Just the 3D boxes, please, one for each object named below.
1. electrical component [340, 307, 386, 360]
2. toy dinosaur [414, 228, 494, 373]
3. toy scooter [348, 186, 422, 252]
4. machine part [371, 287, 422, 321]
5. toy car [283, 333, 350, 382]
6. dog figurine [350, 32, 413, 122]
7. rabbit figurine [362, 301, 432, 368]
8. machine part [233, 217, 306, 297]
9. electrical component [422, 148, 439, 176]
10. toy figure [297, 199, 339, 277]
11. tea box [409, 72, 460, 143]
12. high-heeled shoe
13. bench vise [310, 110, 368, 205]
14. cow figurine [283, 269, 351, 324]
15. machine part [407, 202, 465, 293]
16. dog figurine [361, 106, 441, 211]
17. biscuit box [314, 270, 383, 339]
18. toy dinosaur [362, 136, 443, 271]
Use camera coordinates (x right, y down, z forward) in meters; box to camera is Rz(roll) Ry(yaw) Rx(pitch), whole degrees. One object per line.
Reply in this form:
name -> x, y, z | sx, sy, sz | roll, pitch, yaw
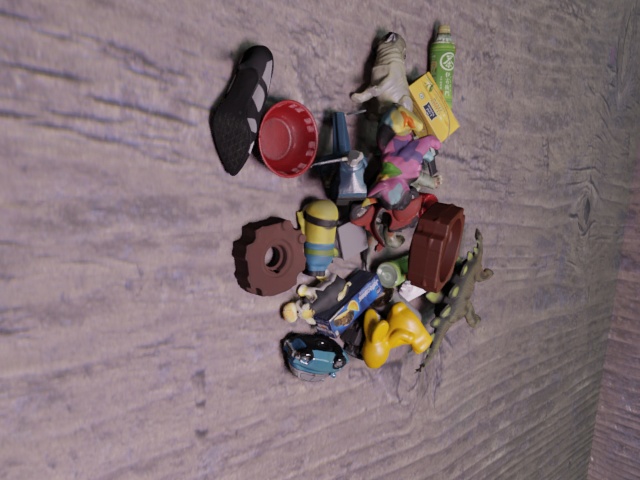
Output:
electrical component -> 0.118, 0.247, 1.418 | 0.114, 0.058, 0.134 | 38, 72, -39
toy dinosaur -> 0.387, 0.176, 1.562 | 0.198, 0.105, 0.471 | 31, 74, -43
toy scooter -> 0.163, -0.046, 1.278 | 0.184, 0.075, 0.135 | -17, 107, -7
machine part -> 0.209, 0.188, 1.478 | 0.243, 0.079, 0.079 | 43, 69, -39
toy car -> -0.017, 0.286, 1.272 | 0.161, 0.109, 0.102 | 11, 109, -35
dog figurine -> 0.187, -0.385, 1.301 | 0.172, 0.121, 0.190 | 41, 70, -34
rabbit figurine -> 0.175, 0.249, 1.360 | 0.173, 0.122, 0.162 | -40, 123, -8
machine part -> -0.106, 0.037, 1.165 | 0.179, 0.056, 0.179 | -11, 107, -40
electrical component -> 0.290, -0.238, 1.486 | 0.075, 0.048, 0.119 | -41, 125, -30
toy figure -> 0.001, -0.004, 1.234 | 0.082, 0.089, 0.180 | -3, 98, -50
tea box -> 0.280, -0.338, 1.408 | 0.098, 0.068, 0.169 | -43, 106, -30
high-heeled shoe -> -0.144, -0.261, 1.079 | 0.145, 0.086, 0.248 | -51, 156, -63
bench vise -> 0.049, -0.189, 1.195 | 0.223, 0.129, 0.240 | 72, 14, -72
cow figurine -> -0.005, 0.142, 1.254 | 0.167, 0.098, 0.068 | -41, 130, -30
machine part -> 0.298, 0.016, 1.381 | 0.201, 0.087, 0.200 | -39, 138, -53
dog figurine -> 0.158, -0.171, 1.208 | 0.191, 0.108, 0.219 | 45, 75, 3
biscuit box -> 0.071, 0.153, 1.320 | 0.203, 0.063, 0.059 | -40, 123, -34
toy dinosaur -> 0.169, -0.116, 1.359 | 0.192, 0.131, 0.404 | 32, 83, -25
